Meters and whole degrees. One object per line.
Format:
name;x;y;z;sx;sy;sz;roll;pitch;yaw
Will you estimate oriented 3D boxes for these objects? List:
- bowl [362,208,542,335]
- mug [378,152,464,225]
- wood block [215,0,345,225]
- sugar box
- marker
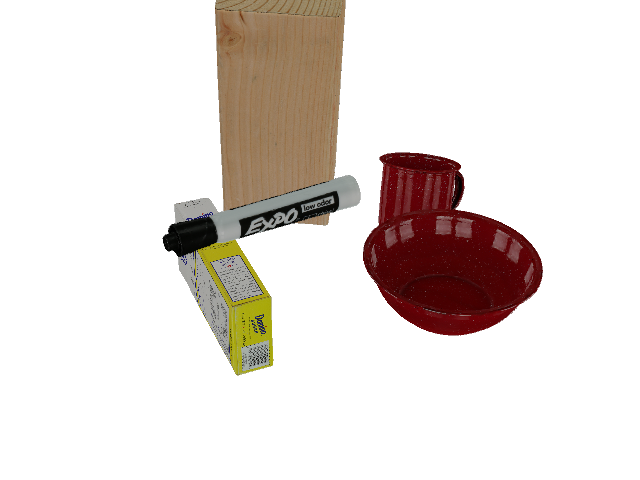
bowl;0.117;0.037;0.971;0.162;0.055;0.162;2;35;-2
mug;0.119;-0.053;1.230;0.117;0.081;0.093;-9;21;-38
wood block;-0.030;-0.118;0.848;0.091;0.090;0.206;5;-44;3
sugar box;-0.098;0.042;1.067;0.048;0.093;0.176;-13;41;-18
marker;-0.033;-0.014;0.609;0.120;0.020;0.020;-17;7;-25
